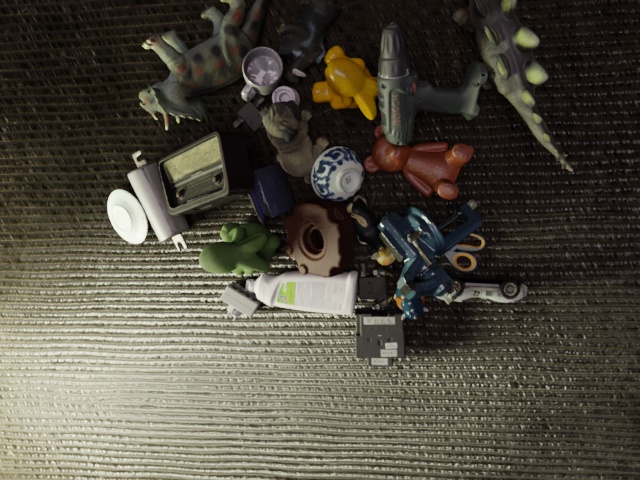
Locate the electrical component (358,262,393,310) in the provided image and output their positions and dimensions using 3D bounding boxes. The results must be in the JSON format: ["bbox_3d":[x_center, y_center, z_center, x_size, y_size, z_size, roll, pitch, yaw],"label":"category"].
[{"bbox_3d":[0.125,0.104,1.207,0.078,0.045,0.102,3,100,5],"label":"electrical component"}]

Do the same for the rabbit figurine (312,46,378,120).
[{"bbox_3d":[0.057,-0.310,1.081,0.162,0.173,0.122,36,98,4],"label":"rabbit figurine"}]

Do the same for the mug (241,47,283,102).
[{"bbox_3d":[-0.124,-0.334,1.125,0.081,0.107,0.109,30,88,-2],"label":"mug"}]

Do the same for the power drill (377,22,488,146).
[{"bbox_3d":[0.210,-0.296,1.026,0.207,0.086,0.231,-9,126,-15],"label":"power drill"}]

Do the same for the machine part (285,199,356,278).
[{"bbox_3d":[-0.002,-0.003,1.155,0.180,0.056,0.179,14,112,39],"label":"machine part"}]

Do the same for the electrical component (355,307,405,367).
[{"bbox_3d":[0.136,0.222,1.220,0.115,0.058,0.134,1,100,9],"label":"electrical component"}]

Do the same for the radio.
[{"bbox_3d":[-0.245,-0.134,1.134,0.230,0.073,0.131,-14,87,42],"label":"radio"}]

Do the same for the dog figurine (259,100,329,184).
[{"bbox_3d":[-0.056,-0.194,1.105,0.121,0.190,0.172,-31,97,11],"label":"dog figurine"}]

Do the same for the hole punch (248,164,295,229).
[{"bbox_3d":[-0.111,-0.104,1.169,0.092,0.116,0.142,-18,97,1],"label":"hole punch"}]

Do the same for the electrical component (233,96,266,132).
[{"bbox_3d":[-0.146,-0.271,1.187,0.094,0.021,0.063,-41,93,11],"label":"electrical component"}]

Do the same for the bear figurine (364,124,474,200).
[{"bbox_3d":[0.197,-0.167,1.114,0.196,0.132,0.120,22,94,-3],"label":"bear figurine"}]

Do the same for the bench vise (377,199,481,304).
[{"bbox_3d":[0.243,0.006,1.093,0.241,0.128,0.224,-35,66,-14],"label":"bench vise"}]

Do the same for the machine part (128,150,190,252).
[{"bbox_3d":[-0.365,-0.086,1.217,0.079,0.079,0.243,-24,97,10],"label":"machine part"}]

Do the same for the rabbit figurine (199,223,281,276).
[{"bbox_3d":[-0.172,0.034,1.148,0.159,0.170,0.121,2,105,33],"label":"rabbit figurine"}]

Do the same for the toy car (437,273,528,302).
[{"bbox_3d":[0.346,0.106,1.167,0.202,0.073,0.056,2,97,7],"label":"toy car"}]

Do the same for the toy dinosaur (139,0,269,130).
[{"bbox_3d":[-0.222,-0.385,1.135,0.405,0.131,0.192,-29,112,3],"label":"toy dinosaur"}]

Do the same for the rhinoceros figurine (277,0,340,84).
[{"bbox_3d":[-0.029,-0.424,1.127,0.112,0.073,0.190,28,100,-9],"label":"rhinoceros figurine"}]

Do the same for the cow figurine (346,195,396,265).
[{"bbox_3d":[0.113,-0.015,1.163,0.068,0.098,0.167,-37,94,4],"label":"cow figurine"}]

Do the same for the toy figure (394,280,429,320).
[{"bbox_3d":[0.191,0.125,1.147,0.058,0.154,0.064,41,103,-5],"label":"toy figure"}]

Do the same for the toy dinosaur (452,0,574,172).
[{"bbox_3d":[0.359,-0.342,1.028,0.105,0.198,0.471,-30,93,14],"label":"toy dinosaur"}]
